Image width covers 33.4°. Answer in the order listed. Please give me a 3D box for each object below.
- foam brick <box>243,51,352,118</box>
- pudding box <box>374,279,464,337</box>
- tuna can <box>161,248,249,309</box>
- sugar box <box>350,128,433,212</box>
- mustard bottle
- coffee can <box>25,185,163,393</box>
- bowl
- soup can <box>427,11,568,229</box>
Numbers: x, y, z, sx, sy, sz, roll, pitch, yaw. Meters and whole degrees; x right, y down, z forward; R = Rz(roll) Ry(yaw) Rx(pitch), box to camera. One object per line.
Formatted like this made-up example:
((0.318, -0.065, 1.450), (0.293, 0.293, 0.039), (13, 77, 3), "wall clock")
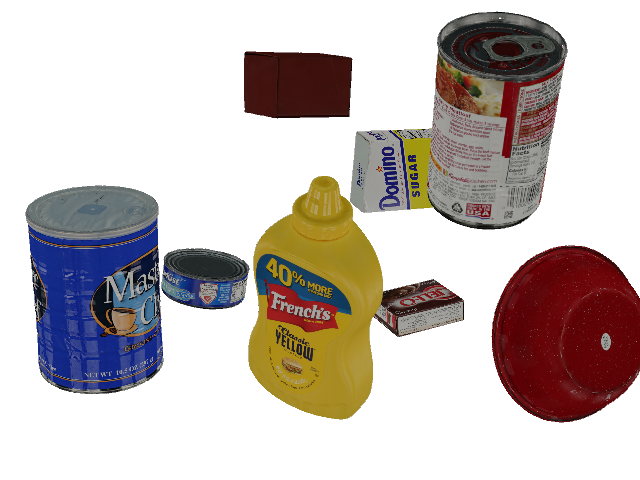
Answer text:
((-0.019, -0.131, 0.898), (0.078, 0.051, 0.053), (-6, 16, -35), "foam brick")
((0.140, 0.098, 1.559), (0.113, 0.039, 0.090), (-15, 22, -19), "pudding box")
((-0.116, 0.038, 1.066), (0.086, 0.034, 0.086), (9, 18, -3), "tuna can")
((0.127, -0.087, 1.289), (0.176, 0.093, 0.048), (-7, 26, -22), "sugar box")
((-0.003, 0.037, 0.759), (0.096, 0.192, 0.058), (26, 43, 24), "mustard bottle")
((-0.181, 0.038, 0.865), (0.103, 0.140, 0.103), (1, 23, -1), "coffee can")
((0.234, 0.086, 0.945), (0.161, 0.162, 0.055), (0, 2, -23), "bowl")
((0.096, -0.065, 0.592), (0.068, 0.102, 0.068), (0, 40, 0), "soup can")
